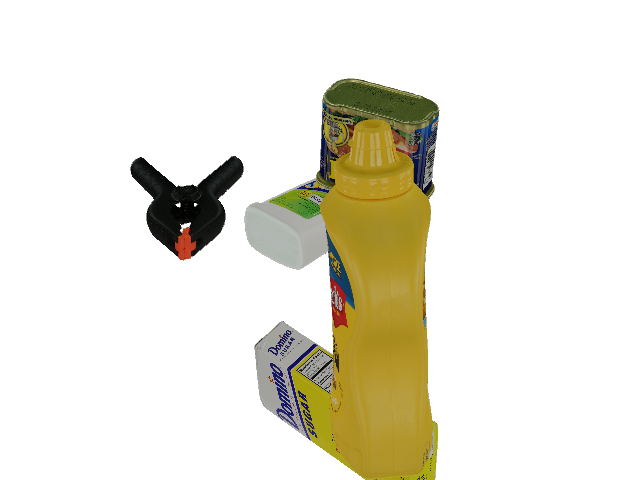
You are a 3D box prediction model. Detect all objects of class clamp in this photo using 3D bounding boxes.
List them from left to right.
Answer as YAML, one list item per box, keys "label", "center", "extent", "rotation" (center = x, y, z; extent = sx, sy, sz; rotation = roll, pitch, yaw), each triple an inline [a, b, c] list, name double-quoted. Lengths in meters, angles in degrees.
- label: "clamp"
  center: [-0.129, -0.041, 1.102]
  extent: [0.120, 0.039, 0.171]
  rotation: [-11, 39, -9]

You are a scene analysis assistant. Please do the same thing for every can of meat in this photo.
- label: "can of meat"
  center: [0.049, -0.083, 0.909]
  extent: [0.102, 0.084, 0.057]
  rotation: [18, 38, 21]

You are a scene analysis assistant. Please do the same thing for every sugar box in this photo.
- label: "sugar box"
  center: [0.020, 0.153, 0.937]
  extent: [0.176, 0.093, 0.048]
  rotation: [28, 53, 27]

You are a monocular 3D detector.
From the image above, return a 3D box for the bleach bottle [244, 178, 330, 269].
- label: "bleach bottle"
  center: [0.028, -0.053, 1.344]
  extent: [0.103, 0.068, 0.250]
  rotation: [27, 43, 35]

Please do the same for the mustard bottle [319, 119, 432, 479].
- label: "mustard bottle"
  center: [0.031, 0.027, 0.579]
  extent: [0.058, 0.192, 0.096]
  rotation: [-4, 26, -2]
